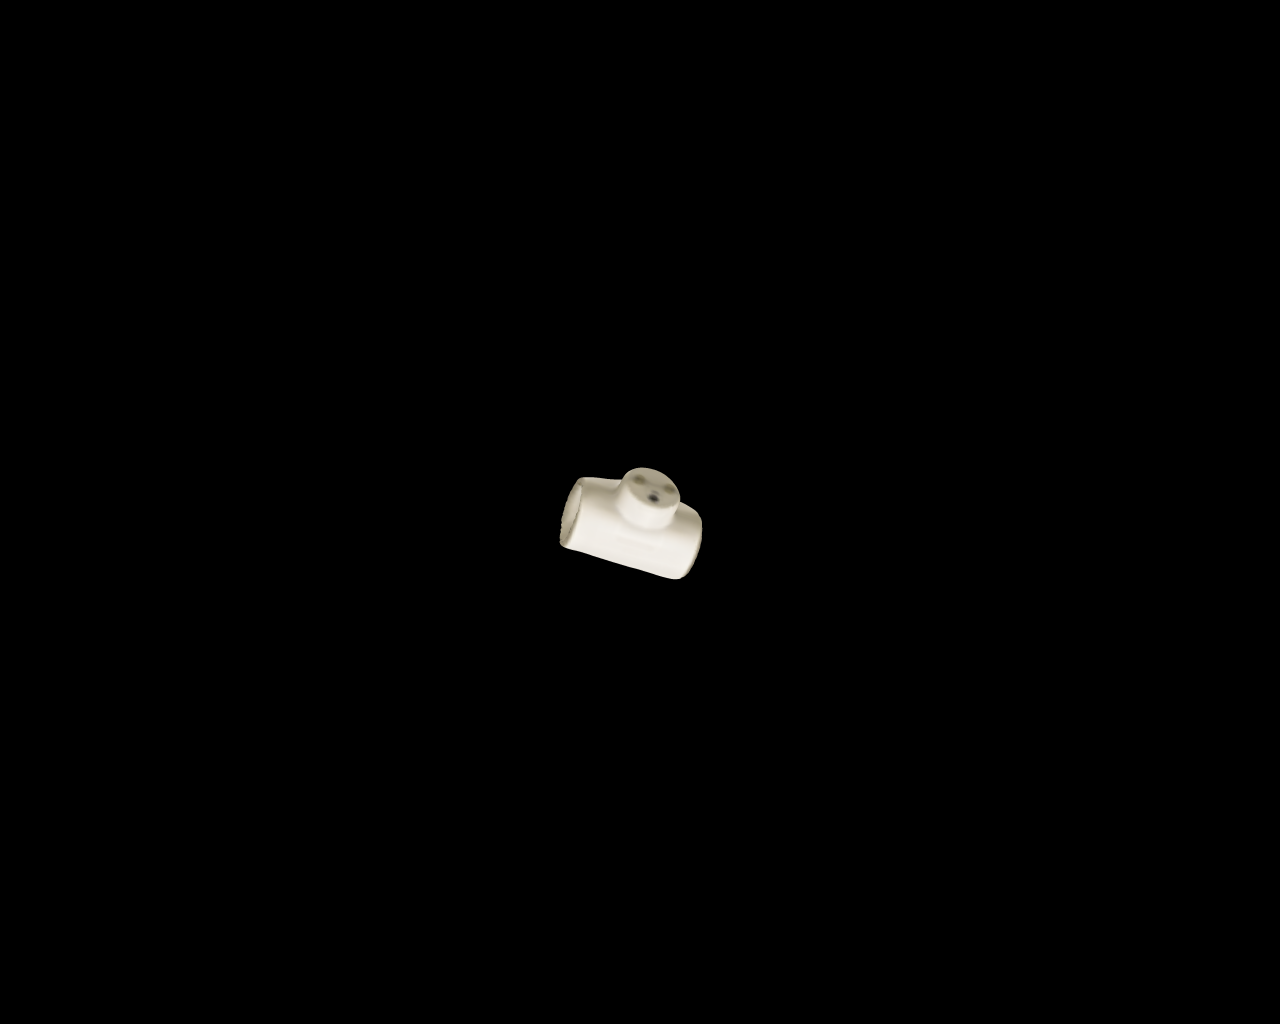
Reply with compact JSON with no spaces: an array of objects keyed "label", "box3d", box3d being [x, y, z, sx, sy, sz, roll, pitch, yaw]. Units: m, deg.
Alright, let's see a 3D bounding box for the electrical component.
[{"label":"electrical component","box3d":[0.001,-0.003,0.650,0.077,0.079,0.043,17,39,-14]}]
